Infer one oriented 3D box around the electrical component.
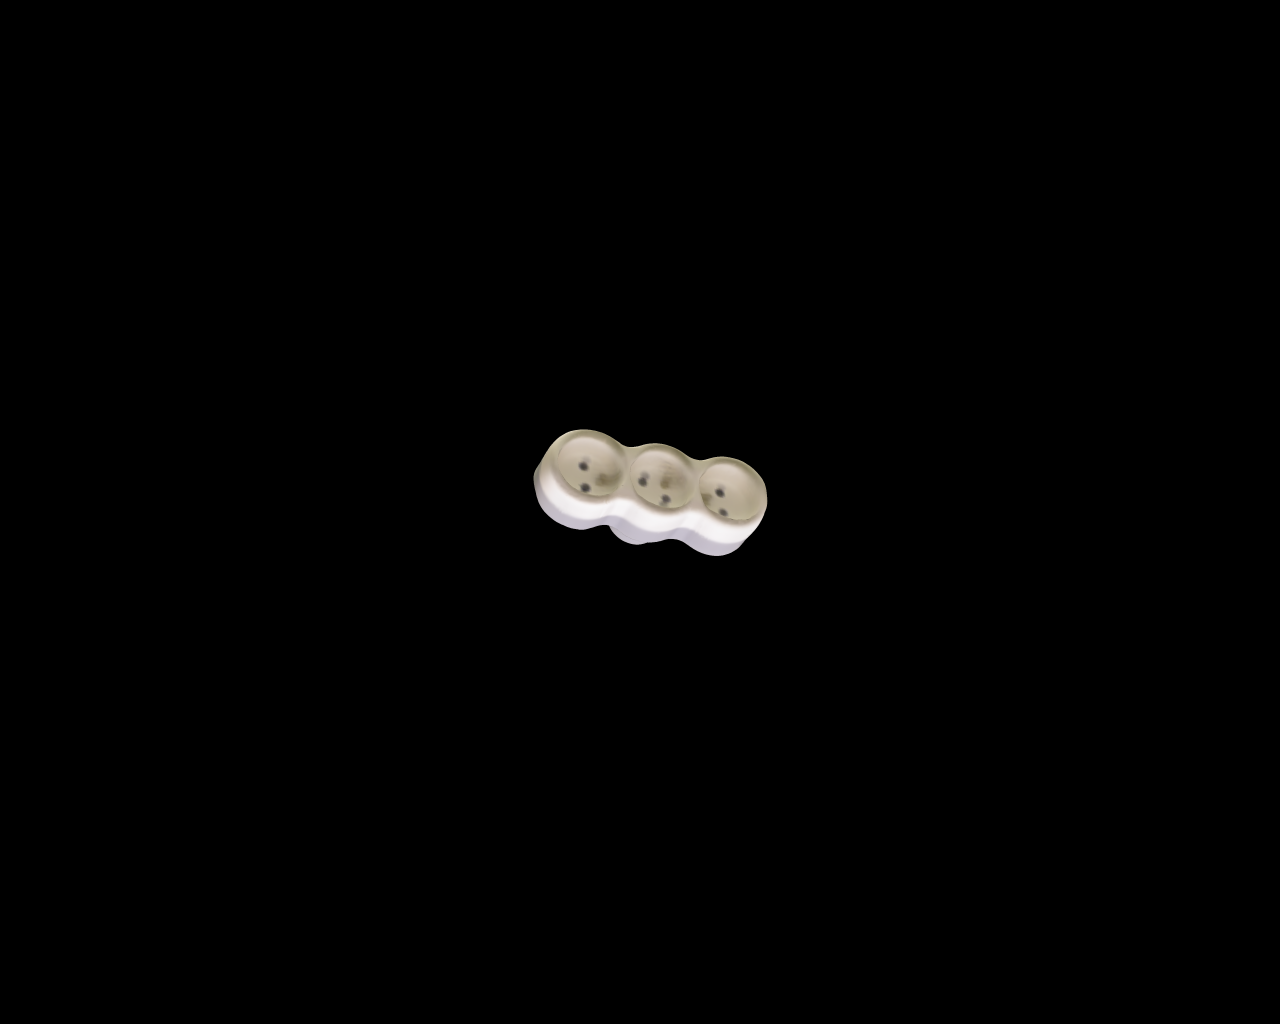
[{"bbox_3d":[0.001,-0.003,0.650,0.138,0.052,0.073,11,-32,-18],"label":"electrical component"}]
